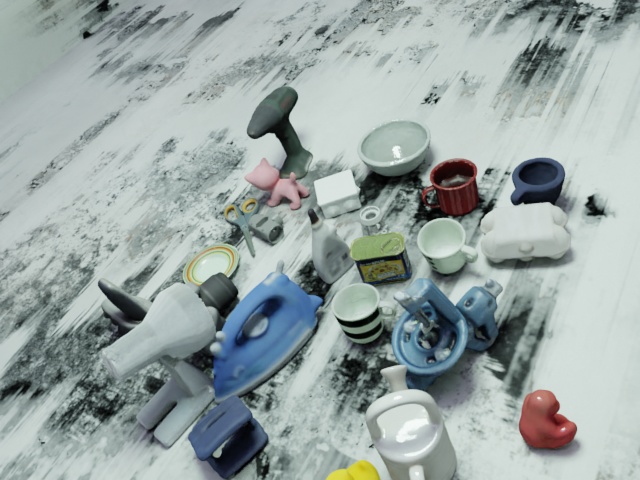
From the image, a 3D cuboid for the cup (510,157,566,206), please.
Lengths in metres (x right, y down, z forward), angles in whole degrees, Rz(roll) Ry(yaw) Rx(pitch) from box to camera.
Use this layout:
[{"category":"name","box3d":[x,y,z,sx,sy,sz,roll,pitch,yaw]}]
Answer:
[{"category":"cup","box3d":[0.397,-0.083,1.058,0.118,0.095,0.091,-40,44,-17]}]

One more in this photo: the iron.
[{"category":"iron","box3d":[-0.118,0.158,1.010,0.118,0.142,0.259,22,59,39]}]

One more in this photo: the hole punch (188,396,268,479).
[{"category":"hole punch","box3d":[-0.157,0.306,0.915,0.109,0.091,0.100,-41,45,-17]}]

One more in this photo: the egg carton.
[{"category":"egg carton","box3d":[0.363,-0.010,1.019,0.150,0.070,0.107,-6,45,19]}]

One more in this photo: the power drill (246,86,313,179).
[{"category":"power drill","box3d":[-0.091,-0.249,1.359,0.075,0.209,0.229,-3,46,22]}]

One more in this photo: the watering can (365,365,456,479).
[{"category":"watering can","box3d":[0.115,0.252,0.772,0.101,0.194,0.172,-31,43,-8]}]

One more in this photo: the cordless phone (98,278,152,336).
[{"category":"cordless phone","box3d":[-0.388,0.122,1.135,0.147,0.185,0.094,19,57,37]}]

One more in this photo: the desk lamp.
[{"category":"desk lamp","box3d":[-0.256,0.205,0.970,0.117,0.214,0.203,21,59,38]}]

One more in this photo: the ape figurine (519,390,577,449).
[{"category":"ape figurine","box3d":[0.305,0.237,0.779,0.076,0.092,0.077,-23,42,1]}]

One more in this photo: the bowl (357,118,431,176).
[{"category":"bowl","box3d":[0.172,-0.196,1.288,0.167,0.075,0.167,-12,43,12]}]

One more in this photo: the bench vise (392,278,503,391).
[{"category":"bench vise","box3d":[0.180,0.109,0.868,0.121,0.220,0.208,20,58,37]}]

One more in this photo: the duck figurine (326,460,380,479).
[{"category":"duck figurine","box3d":[0.037,0.346,0.792,0.077,0.086,0.105,19,57,37]}]

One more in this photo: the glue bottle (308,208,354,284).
[{"category":"glue bottle","box3d":[0.010,0.004,1.085,0.078,0.173,0.037,-40,45,-17]}]

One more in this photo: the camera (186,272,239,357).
[{"category":"camera","box3d":[-0.223,0.128,1.118,0.137,0.101,0.142,-42,45,-19]}]

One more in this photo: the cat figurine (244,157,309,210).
[{"category":"cat figurine","box3d":[-0.103,-0.136,1.317,0.127,0.118,0.067,6,50,29]}]
